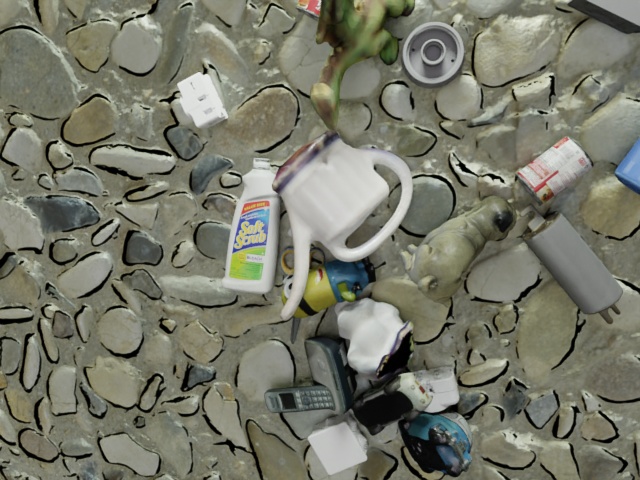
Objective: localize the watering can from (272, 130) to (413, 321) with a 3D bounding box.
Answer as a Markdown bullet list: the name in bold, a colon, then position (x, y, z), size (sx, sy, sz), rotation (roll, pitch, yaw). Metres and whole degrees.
- **watering can**: position (0.003, -0.045, 0.901), size (0.349, 0.103, 0.225), rotation (-43, 87, -8)

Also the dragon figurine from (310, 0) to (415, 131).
- **dragon figurine**: position (0.067, -0.372, 0.794), size (0.122, 0.245, 0.405), rotation (19, 105, 12)

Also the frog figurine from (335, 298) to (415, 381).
- **frog figurine**: position (0.091, 0.177, 0.960), size (0.161, 0.121, 0.137), rotation (26, 89, 41)
